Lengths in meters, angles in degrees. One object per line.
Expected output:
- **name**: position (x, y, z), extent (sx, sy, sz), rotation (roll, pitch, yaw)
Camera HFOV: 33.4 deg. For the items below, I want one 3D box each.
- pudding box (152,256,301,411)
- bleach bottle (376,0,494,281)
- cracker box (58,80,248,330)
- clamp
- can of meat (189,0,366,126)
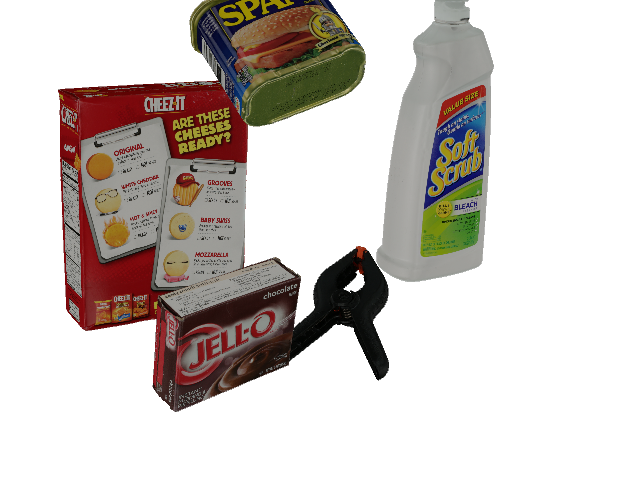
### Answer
- **pudding box**: position (-0.072, 0.070, 0.819), extent (0.113, 0.090, 0.039), rotation (-20, 44, -36)
- **bleach bottle**: position (0.106, -0.093, 0.973), extent (0.102, 0.251, 0.068), rotation (-10, 24, -26)
- **cracker box**: position (-0.154, -0.036, 0.992), extent (0.163, 0.214, 0.072), rotation (-8, 19, -30)
- **clamp**: position (0.034, 0.076, 1.100), extent (0.120, 0.171, 0.039), rotation (16, -39, 17)
- **can of meat**: position (-0.029, -0.137, 0.759), extent (0.102, 0.084, 0.057), rotation (-24, -26, -17)
